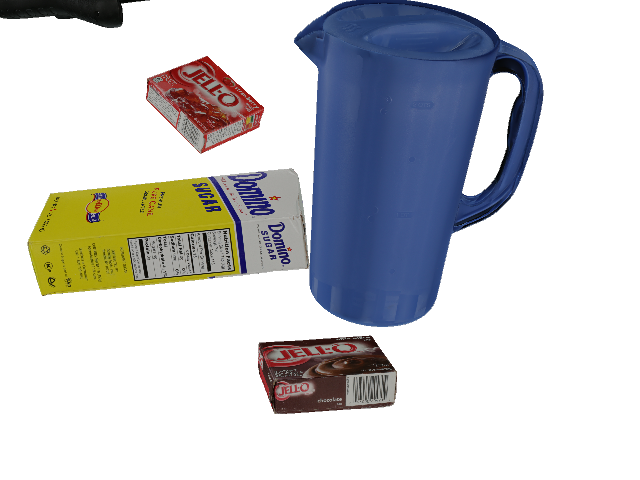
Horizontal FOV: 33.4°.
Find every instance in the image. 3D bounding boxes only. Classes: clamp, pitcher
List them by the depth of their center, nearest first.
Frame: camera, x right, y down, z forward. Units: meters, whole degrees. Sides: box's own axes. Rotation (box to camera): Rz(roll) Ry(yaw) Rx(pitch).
[{"bbox_3d":[-0.181,-0.190,0.810,0.172,0.039,0.120,13,24,30],"label":"clamp"},{"bbox_3d":[0.065,-0.056,0.836,0.144,0.243,0.149,-21,39,-38],"label":"pitcher"}]

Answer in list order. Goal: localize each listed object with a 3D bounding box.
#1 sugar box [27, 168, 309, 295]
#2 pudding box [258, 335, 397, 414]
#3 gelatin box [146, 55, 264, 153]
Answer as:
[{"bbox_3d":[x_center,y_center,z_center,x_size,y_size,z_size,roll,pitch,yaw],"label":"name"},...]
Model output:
[{"bbox_3d":[-0.098,-0.008,0.717,0.176,0.048,0.093,-9,24,-1],"label":"sugar box"},{"bbox_3d":[0.004,0.120,0.970,0.113,0.039,0.090,-1,17,-12],"label":"pudding box"},{"bbox_3d":[-0.110,-0.130,1.006,0.073,0.030,0.089,-28,62,-35],"label":"gelatin box"}]
